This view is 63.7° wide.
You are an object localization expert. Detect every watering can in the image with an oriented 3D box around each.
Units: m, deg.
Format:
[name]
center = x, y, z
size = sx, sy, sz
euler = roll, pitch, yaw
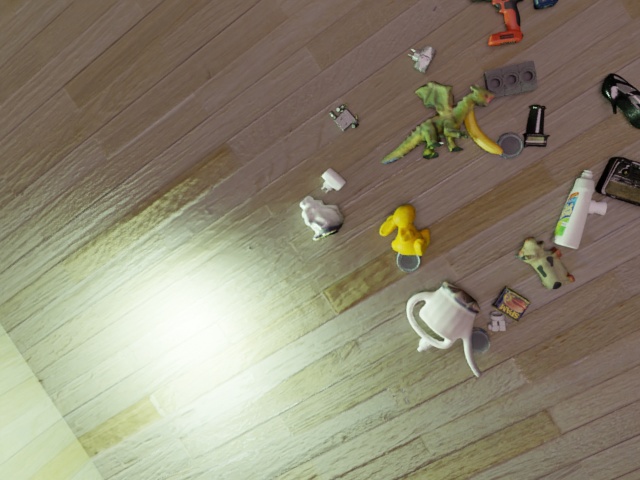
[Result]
[watering can]
center = 0.471, 0.293, 1.787
size = 0.350, 0.104, 0.222
euler = 39, 104, 12

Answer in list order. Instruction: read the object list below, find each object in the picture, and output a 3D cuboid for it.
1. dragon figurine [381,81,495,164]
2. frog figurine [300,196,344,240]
[dragon figurine]
center = 0.376, -0.408, 1.725
size = 0.408, 0.121, 0.245
euler = -10, 78, 28
[frog figurine]
center = 0.006, -0.092, 1.830
size = 0.138, 0.121, 0.160
euler = -23, 85, -18
